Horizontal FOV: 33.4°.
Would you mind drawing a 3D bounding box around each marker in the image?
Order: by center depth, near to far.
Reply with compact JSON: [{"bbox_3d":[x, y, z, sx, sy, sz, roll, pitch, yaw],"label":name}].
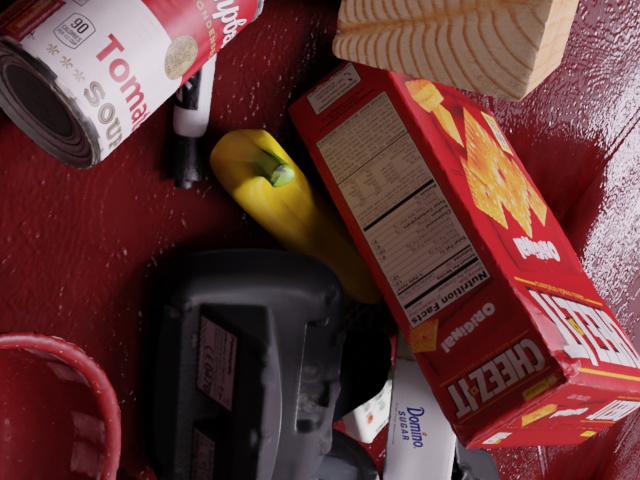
[{"bbox_3d":[-0.059,-0.082,0.509,0.020,0.020,0.121,-16,123,-49],"label":"marker"}]

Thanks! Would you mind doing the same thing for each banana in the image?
[{"bbox_3d":[-0.015,-0.014,0.570,0.037,0.070,0.197,-38,155,3],"label":"banana"}]

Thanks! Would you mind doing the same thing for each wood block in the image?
[{"bbox_3d":[0.084,-0.133,0.548,0.205,0.091,0.090,-39,143,-69],"label":"wood block"}]

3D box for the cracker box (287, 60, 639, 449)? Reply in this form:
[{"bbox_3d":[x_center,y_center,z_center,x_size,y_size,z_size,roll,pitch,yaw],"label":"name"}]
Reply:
[{"bbox_3d":[0.090,0.006,0.599,0.072,0.214,0.164,-38,154,22],"label":"cracker box"}]

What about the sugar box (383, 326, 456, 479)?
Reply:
[{"bbox_3d":[0.070,0.069,0.684,0.176,0.048,0.093,-67,162,-62],"label":"sugar box"}]

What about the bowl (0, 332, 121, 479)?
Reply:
[{"bbox_3d":[-0.162,0.104,0.446,0.161,0.055,0.162,-32,133,-41],"label":"bowl"}]

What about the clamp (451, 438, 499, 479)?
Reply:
[{"bbox_3d":[0.098,0.176,0.820,0.209,0.036,0.164,46,59,-43],"label":"clamp"}]

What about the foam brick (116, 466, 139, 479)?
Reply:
[{"bbox_3d":[-0.118,0.159,0.545,0.078,0.051,0.053,-43,139,-31],"label":"foam brick"}]

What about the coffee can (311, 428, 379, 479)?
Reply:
[{"bbox_3d":[-0.020,0.198,0.658,0.102,0.103,0.140,-27,131,-43],"label":"coffee can"}]

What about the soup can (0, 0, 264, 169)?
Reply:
[{"bbox_3d":[-0.081,-0.086,0.433,0.102,0.069,0.068,-48,142,-24],"label":"soup can"}]
